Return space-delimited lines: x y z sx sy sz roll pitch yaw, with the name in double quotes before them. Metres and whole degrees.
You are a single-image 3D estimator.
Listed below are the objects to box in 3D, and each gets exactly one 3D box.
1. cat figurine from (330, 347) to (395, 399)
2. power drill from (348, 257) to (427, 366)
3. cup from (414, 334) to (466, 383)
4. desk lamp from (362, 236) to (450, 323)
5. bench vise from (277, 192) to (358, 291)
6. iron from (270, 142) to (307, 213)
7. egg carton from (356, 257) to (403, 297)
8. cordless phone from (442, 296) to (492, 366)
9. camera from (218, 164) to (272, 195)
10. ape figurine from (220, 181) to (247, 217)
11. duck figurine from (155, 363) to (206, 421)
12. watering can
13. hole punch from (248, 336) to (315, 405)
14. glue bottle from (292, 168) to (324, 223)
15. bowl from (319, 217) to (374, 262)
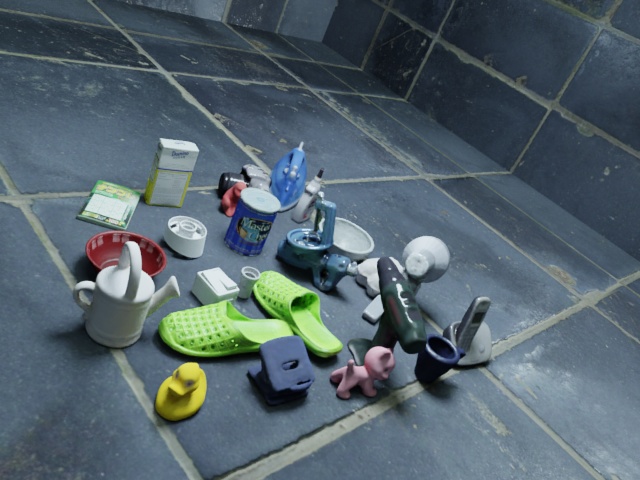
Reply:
"cat figurine" 0.099 0.259 1.168 0.128 0.117 0.067 4 35 -33
"power drill" 0.141 0.179 1.238 0.076 0.208 0.229 7 34 -30
"cup" 0.265 0.276 1.295 0.118 0.095 0.091 9 33 -27
"desk lamp" 0.225 0.103 1.425 0.117 0.213 0.204 33 30 14
"bench vise" 0.015 0.000 1.422 0.207 0.219 0.121 24 29 -2
"iron" -0.087 -0.199 1.748 0.119 0.141 0.258 20 29 -9
"egg carton" 0.172 0.100 1.536 0.151 0.069 0.107 -4 40 -42
"cordless phone" 0.384 0.215 1.395 0.148 0.185 0.094 1 37 -37
"camera" -0.216 -0.167 1.636 0.137 0.101 0.143 11 32 -24
"ape figurine" -0.227 -0.117 1.556 0.078 0.092 0.076 10 32 -25
"duck figurine" -0.227 0.244 0.970 0.077 0.086 0.105 31 29 10
"watering can" -0.341 0.088 1.023 0.173 0.194 0.100 -11 45 -47
"hole punch" -0.065 0.245 1.089 0.109 0.091 0.100 -5 41 -43
"glue bottle" -0.026 -0.132 1.655 0.037 0.173 0.078 33 30 13
"bowl" 0.061 0.012 1.588 0.168 0.074 0.167 19 29 -11
